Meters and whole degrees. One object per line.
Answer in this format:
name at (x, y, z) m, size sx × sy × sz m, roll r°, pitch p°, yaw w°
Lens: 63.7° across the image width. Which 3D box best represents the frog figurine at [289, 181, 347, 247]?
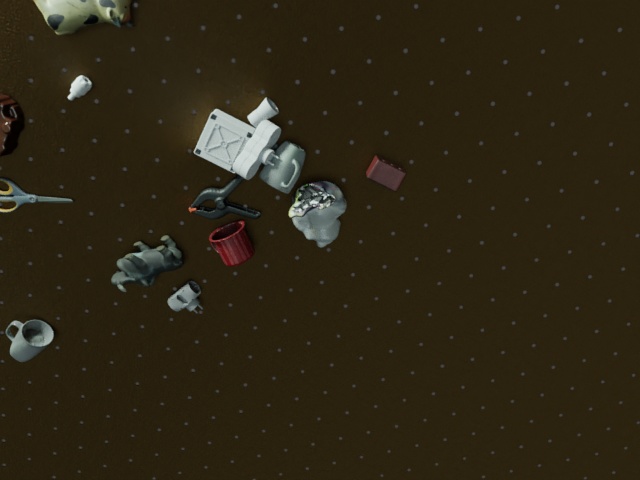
frog figurine at (0.004, -0.062, 1.233) m, size 0.137 × 0.125 × 0.156 m, roll -32°, pitch 144°, yaw 3°
